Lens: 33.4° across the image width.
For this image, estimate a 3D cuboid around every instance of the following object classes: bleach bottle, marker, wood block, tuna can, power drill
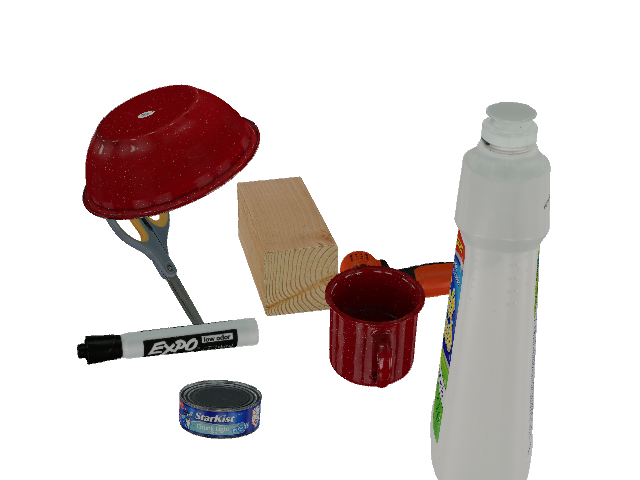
[{"bbox_3d":[0.107,0.033,0.661,0.068,0.251,0.102,3,30,6],"label":"bleach bottle"},{"bbox_3d":[-0.102,0.067,0.716,0.121,0.020,0.020,-5,1,-18],"label":"marker"},{"bbox_3d":[-0.045,0.003,1.359,0.090,0.090,0.206,-6,28,-12],"label":"wood block"},{"bbox_3d":[-0.105,0.175,1.110,0.086,0.034,0.086,4,12,-1],"label":"tuna can"},{"bbox_3d":[0.118,0.062,1.194,0.187,0.057,0.184,-3,28,-3],"label":"power drill"}]

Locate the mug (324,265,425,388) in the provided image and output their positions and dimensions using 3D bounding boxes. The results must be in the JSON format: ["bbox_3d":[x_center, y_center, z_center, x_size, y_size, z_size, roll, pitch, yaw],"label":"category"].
[{"bbox_3d":[0.051,0.089,0.996,0.093,0.081,0.117,-4,34,-8],"label":"mug"}]

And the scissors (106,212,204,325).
[{"bbox_3d":[-0.170,0.017,1.210,0.016,0.201,0.096,-28,19,37],"label":"scissors"}]

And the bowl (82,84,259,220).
[{"bbox_3d":[-0.135,-0.084,0.894,0.162,0.055,0.162,-15,32,9],"label":"bowl"}]
